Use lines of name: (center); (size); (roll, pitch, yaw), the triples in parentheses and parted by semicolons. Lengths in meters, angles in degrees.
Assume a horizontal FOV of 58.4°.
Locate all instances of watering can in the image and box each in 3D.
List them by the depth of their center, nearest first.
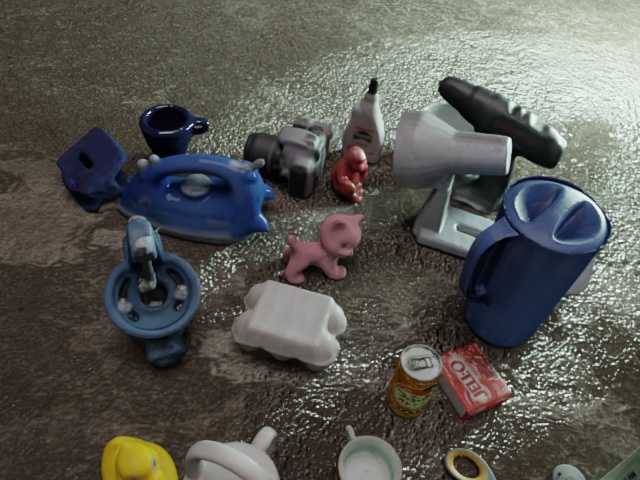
watering can: (-0.091, 0.264, 0.574); (0.101, 0.194, 0.173); (6, 48, -1)

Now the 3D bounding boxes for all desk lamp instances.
desk lamp: (0.207, -0.093, 0.916); (0.203, 0.213, 0.118); (19, 49, 10)

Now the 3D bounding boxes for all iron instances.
iron: (-0.203, -0.084, 0.907); (0.258, 0.141, 0.118); (5, 48, -2)

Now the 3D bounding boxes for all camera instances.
camera: (-0.058, -0.166, 1.025); (0.136, 0.101, 0.143); (15, 48, 7)

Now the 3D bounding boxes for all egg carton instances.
egg carton: (-0.041, 0.118, 0.794); (0.150, 0.069, 0.107); (14, 48, 6)

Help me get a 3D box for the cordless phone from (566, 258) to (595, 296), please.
cordless phone: (0.360, -0.003, 0.874); (0.147, 0.185, 0.094); (7, 48, -1)

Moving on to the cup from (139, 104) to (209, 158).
cup: (-0.254, -0.180, 1.017); (0.118, 0.095, 0.091); (-4, 49, -11)

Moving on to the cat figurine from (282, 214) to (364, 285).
cat figurine: (0.008, 0.003, 0.871); (0.128, 0.118, 0.067); (-7, 50, -13)

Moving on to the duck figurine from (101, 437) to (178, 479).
duck figurine: (-0.205, 0.255, 0.641); (0.104, 0.086, 0.078); (36, 54, 24)

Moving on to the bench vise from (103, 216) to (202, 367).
bench vise: (-0.237, 0.035, 0.744); (0.122, 0.220, 0.207); (-28, 57, -28)

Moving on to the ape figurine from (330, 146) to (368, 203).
ape figurine: (0.057, -0.123, 1.007); (0.078, 0.092, 0.076); (-33, 59, -30)

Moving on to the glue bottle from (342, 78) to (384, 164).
glue bottle: (0.085, -0.219, 1.041); (0.078, 0.173, 0.037); (12, 48, 4)

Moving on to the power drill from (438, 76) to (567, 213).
power drill: (0.288, -0.155, 0.985); (0.229, 0.208, 0.076); (25, 50, 15)

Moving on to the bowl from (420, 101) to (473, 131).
bowl: (0.256, -0.191, 1.103); (0.167, 0.075, 0.167); (4, 48, -4)

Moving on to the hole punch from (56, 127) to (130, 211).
hole punch: (-0.377, -0.120, 0.951); (0.101, 0.091, 0.108); (-32, 59, -30)
